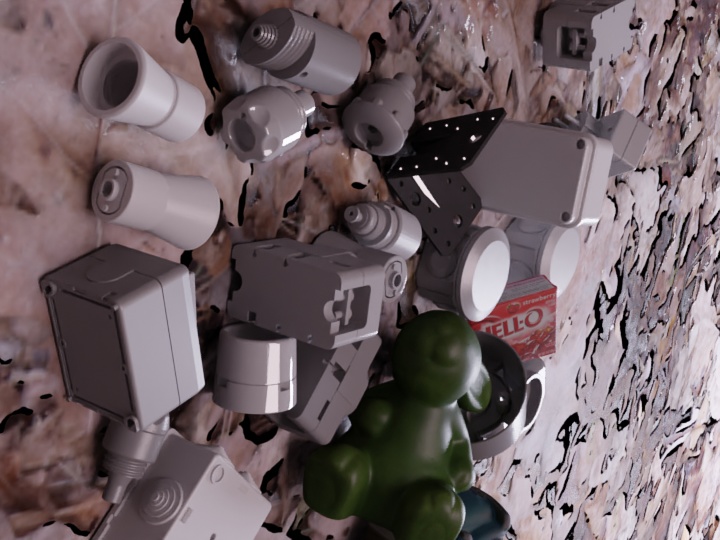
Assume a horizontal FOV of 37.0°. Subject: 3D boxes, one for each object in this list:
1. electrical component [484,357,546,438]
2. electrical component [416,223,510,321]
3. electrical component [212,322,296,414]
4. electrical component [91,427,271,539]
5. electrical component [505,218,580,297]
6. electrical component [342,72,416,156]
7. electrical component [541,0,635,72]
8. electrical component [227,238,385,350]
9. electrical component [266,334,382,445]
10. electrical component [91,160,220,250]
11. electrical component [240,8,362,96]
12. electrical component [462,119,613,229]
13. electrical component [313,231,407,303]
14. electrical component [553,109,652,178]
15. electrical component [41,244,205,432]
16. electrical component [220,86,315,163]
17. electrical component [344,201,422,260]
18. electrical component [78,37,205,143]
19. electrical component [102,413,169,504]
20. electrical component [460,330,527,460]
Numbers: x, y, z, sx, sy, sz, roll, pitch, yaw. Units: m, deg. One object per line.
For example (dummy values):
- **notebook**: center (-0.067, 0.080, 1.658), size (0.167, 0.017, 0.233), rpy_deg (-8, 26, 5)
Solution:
- **electrical component**: center (0.134, 0.116, 1.012), size (0.095, 0.059, 0.053), rpy_deg (-33, 128, -45)
- **electrical component**: center (0.089, -0.001, 0.905), size (0.080, 0.051, 0.080), rpy_deg (-27, 125, -48)
- **electrical component**: center (-0.068, 0.063, 0.703), size (0.055, 0.055, 0.047), rpy_deg (-11, 109, -53)
- **electrical component**: center (-0.110, 0.162, 0.686), size (0.099, 0.048, 0.099), rpy_deg (-59, 144, -21)
- **electrical component**: center (0.172, -0.015, 1.020), size (0.080, 0.051, 0.080), rpy_deg (-27, 125, -48)
- **electrical component**: center (0.019, -0.115, 0.765), size (0.062, 0.048, 0.048), rpy_deg (-58, 144, -34)
- **electrical component**: center (0.205, -0.218, 0.979), size (0.089, 0.056, 0.050), rpy_deg (-34, 129, -44)
- **electrical component**: center (-0.033, 0.013, 0.699), size (0.056, 0.089, 0.050), rpy_deg (-11, 112, -53)
- **electrical component**: center (-0.030, 0.071, 0.764), size (0.089, 0.050, 0.055), rpy_deg (-62, 144, -19)
- **electrical component**: center (-0.116, -0.038, 0.602), size (0.065, 0.044, 0.044), rpy_deg (15, 91, -52)
- **electrical component**: center (-0.039, -0.138, 0.669), size (0.081, 0.043, 0.043), rpy_deg (7, 97, -56)
- **electrical component**: center (0.144, -0.082, 0.897), size (0.057, 0.113, 0.078), rpy_deg (-4, 107, -58)
- **electrical component**: center (0.000, 0.000, 0.763), size (0.044, 0.065, 0.044), rpy_deg (-27, 125, -48)
- **electrical component**: center (0.220, -0.127, 1.033), size (0.076, 0.083, 0.047), rpy_deg (31, 74, -16)
- **electrical component**: center (-0.127, 0.040, 0.600), size (0.061, 0.062, 0.096), rpy_deg (-33, 129, -45)
- **electrical component**: center (-0.053, -0.094, 0.667), size (0.062, 0.043, 0.043), rpy_deg (-36, 131, -44)
- **electrical component**: center (0.014, -0.032, 0.793), size (0.078, 0.040, 0.040), rpy_deg (22, 85, -56)
- **electrical component**: center (-0.114, -0.094, 0.582), size (0.065, 0.044, 0.044), rpy_deg (22, 85, -61)
- **electrical component**: center (-0.137, 0.108, 0.637), size (0.035, 0.035, 0.061), rpy_deg (25, 84, -56)
- **electrical component**: center (0.095, 0.110, 0.923), size (0.099, 0.099, 0.064), rpy_deg (-54, 148, -28)
